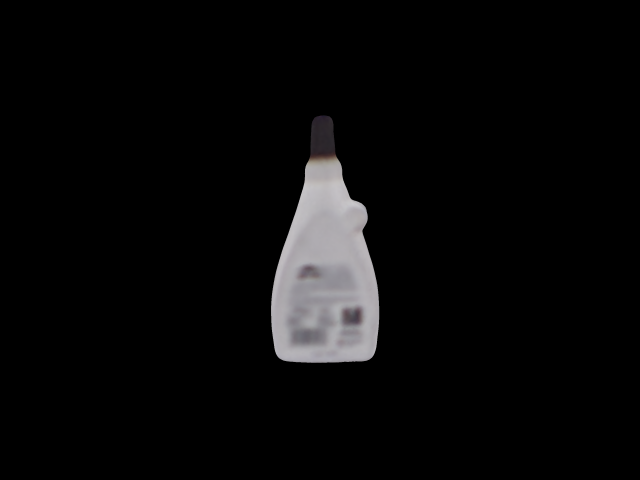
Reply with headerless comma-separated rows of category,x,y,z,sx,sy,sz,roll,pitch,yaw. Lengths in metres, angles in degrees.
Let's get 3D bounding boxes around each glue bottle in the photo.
glue bottle,0.004,0.001,0.400,0.078,0.173,0.037,0,17,0
